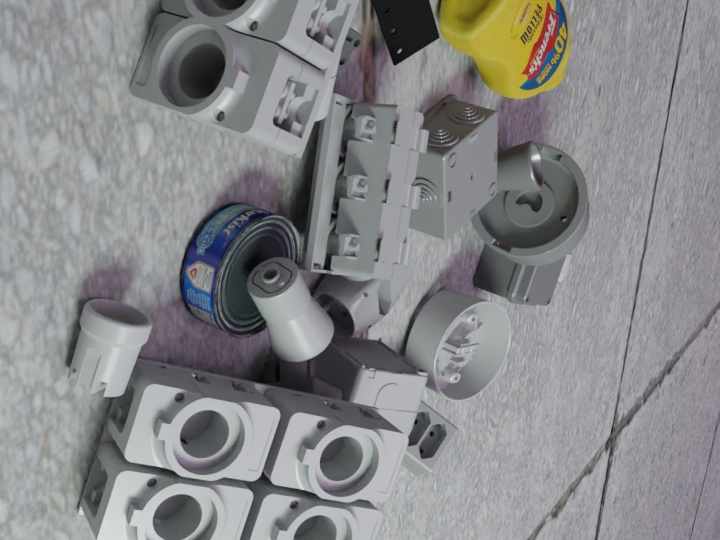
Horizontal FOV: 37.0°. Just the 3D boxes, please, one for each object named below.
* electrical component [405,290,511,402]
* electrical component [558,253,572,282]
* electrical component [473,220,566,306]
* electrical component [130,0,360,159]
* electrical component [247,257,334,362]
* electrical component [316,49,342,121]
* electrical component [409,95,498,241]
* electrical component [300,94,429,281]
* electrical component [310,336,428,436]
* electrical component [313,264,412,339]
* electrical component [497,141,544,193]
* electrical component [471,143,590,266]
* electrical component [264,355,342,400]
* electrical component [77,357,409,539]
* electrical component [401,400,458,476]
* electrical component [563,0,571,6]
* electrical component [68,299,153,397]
[{"bbox_3d":[0.089,0.069,0.993,0.099,0.064,0.099,-37,138,-43],"label":"electrical component"},{"bbox_3d":[0.206,-0.022,1.146,0.043,0.043,0.062,2,105,-59],"label":"electrical component"},{"bbox_3d":[0.168,-0.024,1.069,0.078,0.057,0.113,7,102,-59],"label":"electrical component"},{"bbox_3d":[-0.057,-0.150,0.591,0.062,0.089,0.150,17,94,-60],"label":"electrical component"},{"bbox_3d":[-0.047,0.023,0.697,0.044,0.044,0.065,-52,142,-26],"label":"electrical component"},{"bbox_3d":[-0.042,-0.122,0.670,0.055,0.055,0.047,-26,133,-50],"label":"electrical component"},{"bbox_3d":[0.073,-0.083,0.886,0.100,0.048,0.099,-42,141,-38],"label":"electrical component"},{"bbox_3d":[0.004,-0.055,0.754,0.079,0.063,0.121,6,93,-59],"label":"electrical component"},{"bbox_3d":[-0.002,0.089,0.838,0.062,0.096,0.061,10,102,-30],"label":"electrical component"},{"bbox_3d":[0.000,0.000,0.826,0.077,0.043,0.079,-43,141,-37],"label":"electrical component"},{"bbox_3d":[0.125,-0.086,0.949,0.044,0.065,0.044,-10,90,-67],"label":"electrical component"},{"bbox_3d":[0.160,-0.056,0.991,0.108,0.108,0.060,-65,156,-6],"label":"electrical component"},{"bbox_3d":[-0.052,0.087,0.785,0.047,0.066,0.076,35,49,-59],"label":"electrical component"},{"bbox_3d":[-0.070,0.131,0.691,0.186,0.060,0.105,16,96,-29],"label":"electrical component"},{"bbox_3d":[0.030,0.138,0.943,0.047,0.083,0.076,-54,-174,-23],"label":"electrical component"},{"bbox_3d":[0.174,-0.259,0.937,0.066,0.047,0.076,-43,142,-37],"label":"electrical component"},{"bbox_3d":[-0.146,0.045,0.623,0.040,0.040,0.046,1,113,-59],"label":"electrical component"}]
